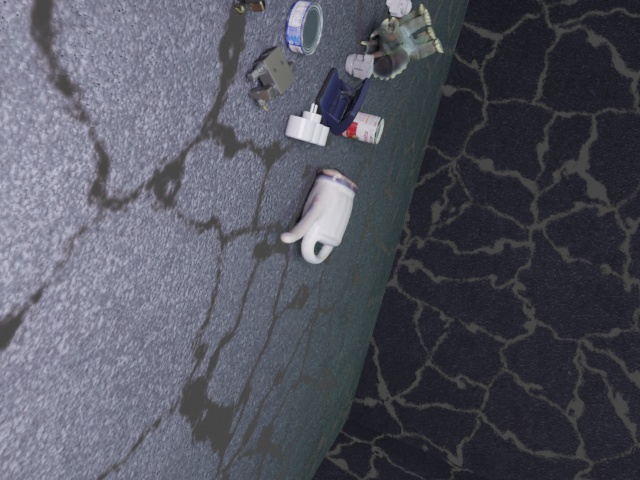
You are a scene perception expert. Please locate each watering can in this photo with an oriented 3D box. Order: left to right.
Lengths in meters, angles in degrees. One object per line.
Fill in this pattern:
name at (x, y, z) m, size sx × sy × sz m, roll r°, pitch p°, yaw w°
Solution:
watering can at (0.004, -0.059, 1.165) m, size 0.345 × 0.104 × 0.225 m, roll 34°, pitch 73°, yaw -74°
